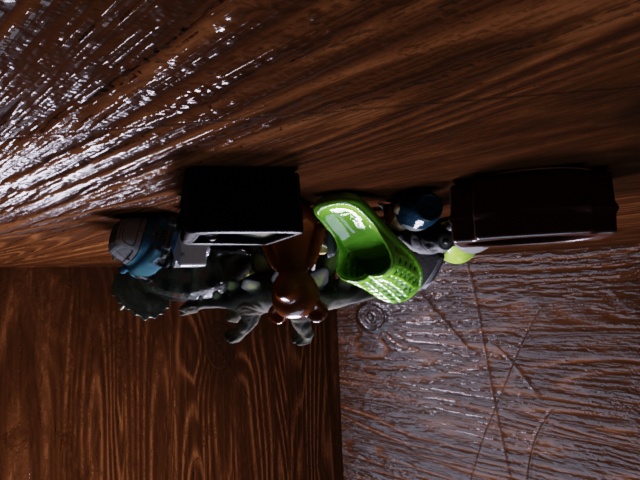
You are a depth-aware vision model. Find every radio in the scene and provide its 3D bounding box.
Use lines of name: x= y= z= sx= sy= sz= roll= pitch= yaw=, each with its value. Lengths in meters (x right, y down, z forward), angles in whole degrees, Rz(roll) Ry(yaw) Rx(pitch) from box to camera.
radio: x=-0.110 y=-0.033 z=0.684 sx=0.131 sy=0.073 sz=0.229 roll=-1 pitch=175 yaw=-16

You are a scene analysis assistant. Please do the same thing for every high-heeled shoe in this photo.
high-heeled shoe: x=0.265 y=0.068 z=1.265 sx=0.145 sy=0.086 sz=0.248 roll=-12 pitch=167 yaw=-25

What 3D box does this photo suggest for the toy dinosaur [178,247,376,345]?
toy dinosaur: x=-0.034 y=0.105 z=1.048 sx=0.471 sy=0.198 sz=0.105 roll=-2 pitch=-140 yaw=-19

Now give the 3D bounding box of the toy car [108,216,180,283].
toy car: x=-0.315 y=0.007 z=0.941 sx=0.103 sy=0.109 sz=0.162 roll=20 pitch=156 yaw=-28

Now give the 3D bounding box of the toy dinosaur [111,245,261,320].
toy dinosaur: x=-0.254 y=0.062 z=1.075 sx=0.405 sy=0.192 sz=0.131 roll=-2 pitch=177 yaw=15

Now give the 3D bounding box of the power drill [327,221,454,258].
power drill: x=0.114 y=-0.011 z=0.951 sx=0.207 sy=0.086 sz=0.232 roll=-6 pitch=-173 yaw=2

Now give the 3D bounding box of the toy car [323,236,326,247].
toy car: x=-0.002 y=-0.003 z=1.106 sx=0.202 sy=0.056 sz=0.073 roll=4 pitch=178 yaw=23

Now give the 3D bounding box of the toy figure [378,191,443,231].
toy figure: x=0.133 y=-0.042 z=0.819 sx=0.064 sy=0.058 sz=0.154 roll=35 pitch=169 yaw=-10

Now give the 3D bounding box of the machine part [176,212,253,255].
machine part: x=-0.181 y=-0.008 z=0.902 sx=0.084 sy=0.039 sz=0.138 roll=16 pitch=167 yaw=42

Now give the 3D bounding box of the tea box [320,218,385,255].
tea box: x=0.085 y=-0.005 z=1.164 sx=0.170 sy=0.068 sz=0.098 roll=-4 pitch=176 yaw=31

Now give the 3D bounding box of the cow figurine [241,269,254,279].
cow figurine: x=-0.130 y=0.077 z=1.131 sx=0.167 sy=0.068 sz=0.098 roll=-43 pitch=168 yaw=8

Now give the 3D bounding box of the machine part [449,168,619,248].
machine part: x=0.284 y=-0.039 z=0.734 sx=0.202 sy=0.087 sz=0.201 roll=-5 pitch=175 yaw=19

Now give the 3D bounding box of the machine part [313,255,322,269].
machine part: x=-0.075 y=0.046 z=1.257 sx=0.179 sy=0.056 sz=0.179 roll=12 pitch=138 yaw=10

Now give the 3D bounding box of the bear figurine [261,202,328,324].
bear figurine: x=-0.055 y=0.040 z=0.862 sx=0.120 sy=0.195 sz=0.132 roll=-1 pitch=175 yaw=22

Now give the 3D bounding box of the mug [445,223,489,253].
mug: x=0.277 y=-0.029 z=0.939 sx=0.109 sy=0.081 sz=0.107 roll=4 pitch=162 yaw=-16
